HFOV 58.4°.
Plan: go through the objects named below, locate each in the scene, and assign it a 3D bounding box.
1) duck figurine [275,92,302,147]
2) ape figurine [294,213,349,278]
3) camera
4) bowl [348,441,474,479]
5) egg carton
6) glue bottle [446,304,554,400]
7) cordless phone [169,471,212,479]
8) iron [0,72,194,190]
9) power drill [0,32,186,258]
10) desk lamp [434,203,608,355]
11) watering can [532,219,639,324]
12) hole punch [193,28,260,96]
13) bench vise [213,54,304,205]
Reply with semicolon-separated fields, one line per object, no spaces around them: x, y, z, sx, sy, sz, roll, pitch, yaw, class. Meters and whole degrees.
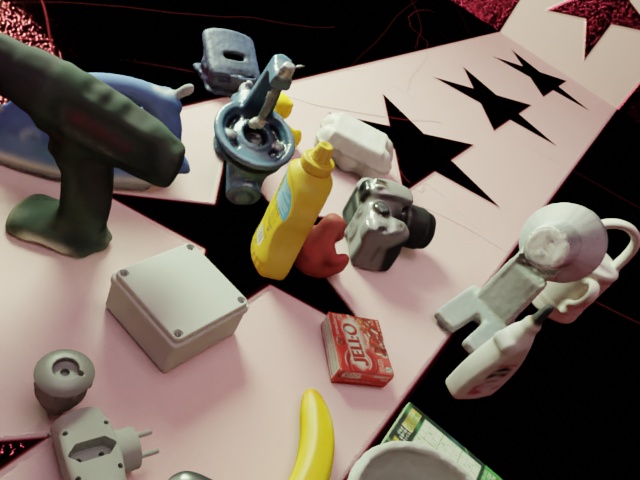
-0.073;-0.209;0.982;0.104;0.086;0.077;31;36;1;duck figurine
0.007;0.003;0.781;0.076;0.092;0.077;-6;49;-38;ape figurine
0.115;-0.027;0.883;0.137;0.100;0.143;16;38;-18;camera
0.082;0.277;0.523;0.168;0.074;0.167;19;38;-15;bowl
0.063;-0.169;1.041;0.150;0.069;0.107;25;36;-6;egg carton
0.229;0.136;0.706;0.078;0.173;0.037;0;45;-34;glue bottle
-0.070;0.232;0.379;0.147;0.185;0.094;25;36;-6;cordless phone
-0.288;-0.155;0.725;0.259;0.141;0.118;1;45;-33;iron
-0.267;-0.087;0.603;0.230;0.208;0.075;20;37;-12;power drill
0.300;0.050;0.822;0.117;0.213;0.204;45;39;20;desk lamp
0.437;0.035;0.949;0.101;0.194;0.172;13;39;-21;watering can
-0.164;-0.324;1.052;0.109;0.091;0.101;-3;47;-37;hole punch
-0.101;-0.188;0.826;0.122;0.219;0.207;-3;47;-36;bench vise
